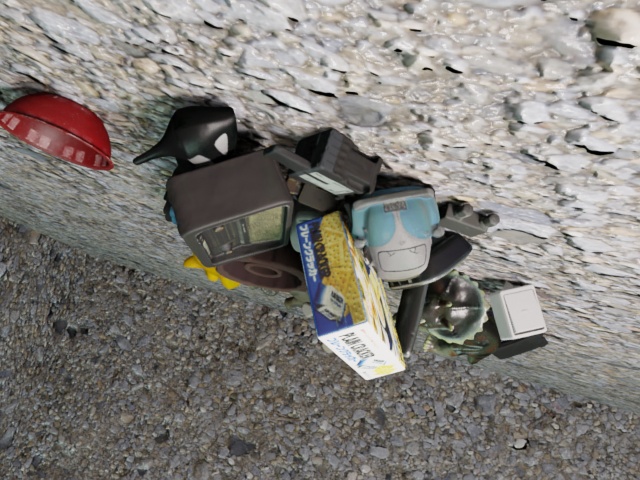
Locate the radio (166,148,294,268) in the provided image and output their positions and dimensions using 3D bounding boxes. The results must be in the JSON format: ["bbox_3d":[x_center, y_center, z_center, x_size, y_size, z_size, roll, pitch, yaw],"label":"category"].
[{"bbox_3d":[-0.109,-0.030,0.688,0.131,0.073,0.229,-18,168,-9],"label":"radio"}]

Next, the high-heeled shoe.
[{"bbox_3d":[-0.122,-0.108,0.679,0.145,0.086,0.248,-20,173,18],"label":"high-heeled shoe"}]

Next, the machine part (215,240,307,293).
[{"bbox_3d":[-0.089,0.035,0.881,0.179,0.056,0.179,11,161,4],"label":"machine part"}]

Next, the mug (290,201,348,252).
[{"bbox_3d":[0.016,-0.024,0.775,0.107,0.081,0.109,3,162,16],"label":"mug"}]

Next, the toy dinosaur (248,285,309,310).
[{"bbox_3d":[-0.062,0.078,1.250,0.199,0.105,0.470,-1,153,35],"label":"toy dinosaur"}]

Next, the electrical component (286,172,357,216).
[{"bbox_3d":[0.003,-0.064,0.694,0.102,0.045,0.078,22,-165,-8],"label":"electrical component"}]

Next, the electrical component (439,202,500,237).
[{"bbox_3d":[0.178,-0.023,0.670,0.063,0.021,0.094,19,166,-10],"label":"electrical component"}]

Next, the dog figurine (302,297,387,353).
[{"bbox_3d":[0.087,0.112,0.989,0.172,0.121,0.190,-28,171,38],"label":"dog figurine"}]

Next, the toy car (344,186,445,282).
[{"bbox_3d":[0.088,-0.001,0.653,0.109,0.103,0.161,-7,166,1],"label":"toy car"}]

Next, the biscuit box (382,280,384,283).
[{"bbox_3d":[0.053,0.052,1.063,0.063,0.059,0.203,24,165,-26],"label":"biscuit box"}]

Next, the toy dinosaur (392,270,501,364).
[{"bbox_3d":[0.281,0.171,1.051,0.404,0.131,0.192,35,164,-37],"label":"toy dinosaur"}]

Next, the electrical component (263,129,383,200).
[{"bbox_3d":[-0.001,-0.087,0.582,0.119,0.047,0.075,24,165,-26],"label":"electrical component"}]

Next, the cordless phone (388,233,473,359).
[{"bbox_3d":[0.145,0.082,0.784,0.089,0.184,0.146,15,168,-13],"label":"cordless phone"}]

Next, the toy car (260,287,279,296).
[{"bbox_3d":[-0.030,0.057,1.038,0.202,0.089,0.053,-11,134,31],"label":"toy car"}]

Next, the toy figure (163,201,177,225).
[{"bbox_3d":[-0.197,-0.032,0.980,0.180,0.089,0.082,13,172,7],"label":"toy figure"}]

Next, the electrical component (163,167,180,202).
[{"bbox_3d":[-0.183,-0.074,0.863,0.115,0.058,0.134,25,165,-21],"label":"electrical component"}]

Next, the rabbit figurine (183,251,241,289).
[{"bbox_3d":[-0.195,0.043,1.084,0.163,0.122,0.173,11,162,16],"label":"rabbit figurine"}]

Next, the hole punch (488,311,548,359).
[{"bbox_3d":[0.422,0.195,1.163,0.116,0.092,0.142,-22,146,23],"label":"hole punch"}]
